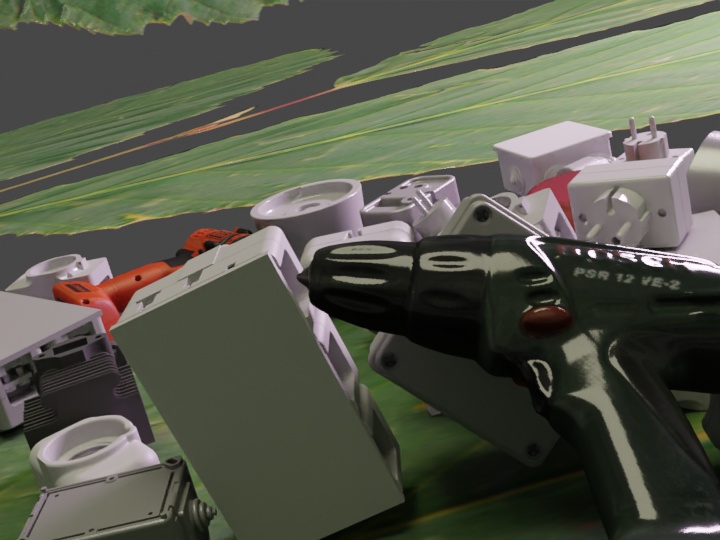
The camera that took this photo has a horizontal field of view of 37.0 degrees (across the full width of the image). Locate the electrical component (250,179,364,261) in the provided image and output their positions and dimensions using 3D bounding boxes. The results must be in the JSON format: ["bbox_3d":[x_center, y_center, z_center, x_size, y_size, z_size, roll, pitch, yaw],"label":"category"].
[{"bbox_3d":[-0.044,-0.040,1.020,0.108,0.060,0.108,-13,19,5],"label":"electrical component"}]

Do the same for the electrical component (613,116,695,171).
[{"bbox_3d":[0.252,-0.097,0.941,0.066,0.076,0.047,2,26,41],"label":"electrical component"}]

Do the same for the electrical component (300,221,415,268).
[{"bbox_3d":[0.000,0.000,0.883,0.095,0.053,0.059,-12,19,8],"label":"electrical component"}]

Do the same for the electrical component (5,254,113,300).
[{"bbox_3d":[-0.286,0.021,1.033,0.089,0.055,0.050,-10,19,12],"label":"electrical component"}]

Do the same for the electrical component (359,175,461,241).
[{"bbox_3d":[0.049,-0.041,0.955,0.054,0.059,0.095,1,24,39],"label":"electrical component"}]

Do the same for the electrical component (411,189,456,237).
[{"bbox_3d":[0.071,-0.034,0.894,0.044,0.079,0.077,-37,8,26],"label":"electrical component"}]

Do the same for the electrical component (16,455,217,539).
[{"bbox_3d":[-0.117,0.142,0.551,0.096,0.061,0.061,-13,19,3],"label":"electrical component"}]

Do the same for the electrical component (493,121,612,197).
[{"bbox_3d":[0.191,-0.106,1.053,0.100,0.048,0.100,-19,19,-13],"label":"electrical component"}]

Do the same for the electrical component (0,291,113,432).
[{"bbox_3d":[-0.295,0.073,0.884,0.186,0.060,0.105,6,27,46],"label":"electrical component"}]

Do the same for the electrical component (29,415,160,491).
[{"bbox_3d":[-0.152,0.125,0.630,0.054,0.059,0.095,-25,21,-29],"label":"electrical component"}]

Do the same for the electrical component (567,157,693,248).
[{"bbox_3d":[0.164,-0.034,0.671,0.066,0.047,0.077,-2,22,32],"label":"electrical component"}]

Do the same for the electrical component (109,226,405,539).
[{"bbox_3d":[-0.049,0.064,0.564,0.089,0.150,0.061,-26,17,8],"label":"electrical component"}]

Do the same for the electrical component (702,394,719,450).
[{"bbox_3d":[0.200,0.081,0.521,0.043,0.043,0.062,-19,27,-13],"label":"electrical component"}]

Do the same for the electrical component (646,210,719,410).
[{"bbox_3d":[0.198,0.023,0.659,0.089,0.061,0.150,-12,19,6],"label":"electrical component"}]

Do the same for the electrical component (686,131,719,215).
[{"bbox_3d":[0.260,-0.050,0.774,0.064,0.099,0.099,6,27,33],"label":"electrical component"}]

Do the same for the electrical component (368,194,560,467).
[{"bbox_3d":[0.076,0.031,0.583,0.108,0.109,0.056,-58,3,3],"label":"electrical component"}]

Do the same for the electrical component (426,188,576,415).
[{"bbox_3d":[0.085,0.014,0.700,0.089,0.061,0.150,-22,23,29],"label":"electrical component"}]

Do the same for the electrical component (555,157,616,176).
[{"bbox_3d":[0.215,-0.085,0.989,0.078,0.040,0.040,-25,21,-29],"label":"electrical component"}]
